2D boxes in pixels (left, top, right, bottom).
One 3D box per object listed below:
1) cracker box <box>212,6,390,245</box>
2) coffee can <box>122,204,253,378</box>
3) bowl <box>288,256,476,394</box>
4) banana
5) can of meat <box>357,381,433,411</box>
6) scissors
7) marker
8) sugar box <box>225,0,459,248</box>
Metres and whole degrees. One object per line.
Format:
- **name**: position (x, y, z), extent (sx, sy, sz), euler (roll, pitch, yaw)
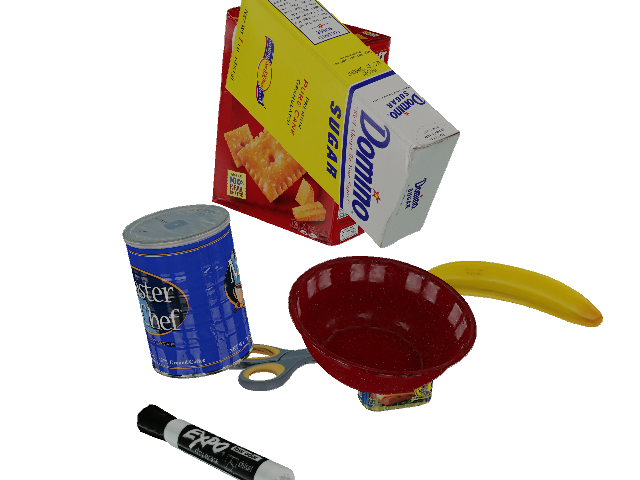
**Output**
- **cracker box**: position (-0.026, -0.120, 1.097), extent (0.164, 0.214, 0.071), euler (22, 29, 30)
- **coffee can**: position (-0.127, 0.048, 1.033), extent (0.103, 0.140, 0.103), euler (-8, 20, 3)
- **bowl**: position (0.049, 0.081, 0.914), extent (0.162, 0.055, 0.162), euler (7, 33, -4)
- **banana**: position (0.192, 0.053, 1.106), extent (0.198, 0.037, 0.069), euler (8, 40, 12)
- **can of meat**: position (0.100, 0.172, 1.398), extent (0.102, 0.084, 0.057), euler (-4, 25, -18)
- **scissors**: position (-0.014, 0.141, 1.213), extent (0.201, 0.016, 0.096), euler (1, 24, -9)
- **marker**: position (-0.066, 0.124, 0.637), extent (0.121, 0.020, 0.020), euler (16, 10, 38)
- **sugar box**: position (0.008, -0.087, 0.709), extent (0.048, 0.176, 0.093), euler (-24, -32, -31)
